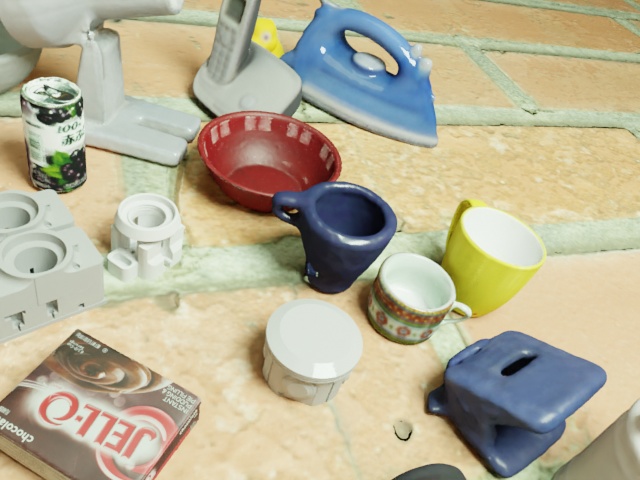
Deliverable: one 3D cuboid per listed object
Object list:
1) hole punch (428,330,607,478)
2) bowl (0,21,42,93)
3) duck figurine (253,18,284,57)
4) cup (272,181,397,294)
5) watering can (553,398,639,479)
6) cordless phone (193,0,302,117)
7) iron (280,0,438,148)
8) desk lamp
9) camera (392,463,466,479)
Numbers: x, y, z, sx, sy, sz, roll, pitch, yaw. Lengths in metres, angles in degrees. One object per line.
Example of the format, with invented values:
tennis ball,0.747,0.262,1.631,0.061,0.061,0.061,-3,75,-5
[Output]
hole punch,0.161,0.122,0.475,0.109,0.091,0.101,-20,53,-35
bowl,-0.404,-0.212,0.657,0.167,0.075,0.167,10,41,-9
duck figurine,-0.084,-0.282,0.838,0.077,0.086,0.105,26,42,10
cup,0.005,0.002,0.549,0.118,0.095,0.091,15,41,-3
watering can,0.250,0.160,0.385,0.101,0.194,0.172,8,42,-10
cordless phone,-0.082,-0.232,0.708,0.147,0.185,0.094,39,45,23
iron,0.076,-0.247,0.813,0.258,0.141,0.119,30,42,14
desk lamp,-0.228,-0.213,0.614,0.203,0.213,0.118,14,41,-4
camera,0.102,0.208,0.351,0.143,0.101,0.136,1,43,-18
